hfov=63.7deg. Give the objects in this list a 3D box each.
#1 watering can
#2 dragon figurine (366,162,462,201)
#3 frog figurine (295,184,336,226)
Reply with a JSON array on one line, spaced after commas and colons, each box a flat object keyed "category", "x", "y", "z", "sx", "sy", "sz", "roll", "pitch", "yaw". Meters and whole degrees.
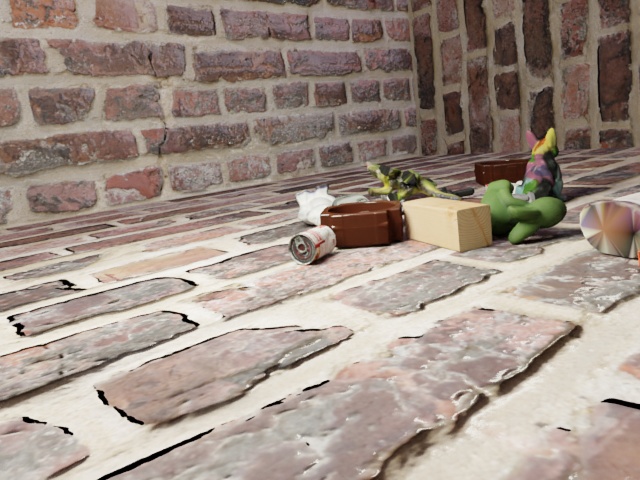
[{"category": "watering can", "x": 0.629, "y": -0.031, "z": 0.913, "sx": 0.225, "sy": 0.103, "sz": 0.349, "roll": -12, "pitch": 13, "yaw": -23}, {"category": "dragon figurine", "x": 0.317, "y": -0.196, "z": 1.736, "sx": 0.413, "sy": 0.120, "sz": 0.245, "roll": 21, "pitch": 25, "yaw": 30}, {"category": "frog figurine", "x": 0.005, "y": -0.077, "z": 1.535, "sx": 0.138, "sy": 0.120, "sz": 0.163, "roll": -3, "pitch": 44, "yaw": -31}]
